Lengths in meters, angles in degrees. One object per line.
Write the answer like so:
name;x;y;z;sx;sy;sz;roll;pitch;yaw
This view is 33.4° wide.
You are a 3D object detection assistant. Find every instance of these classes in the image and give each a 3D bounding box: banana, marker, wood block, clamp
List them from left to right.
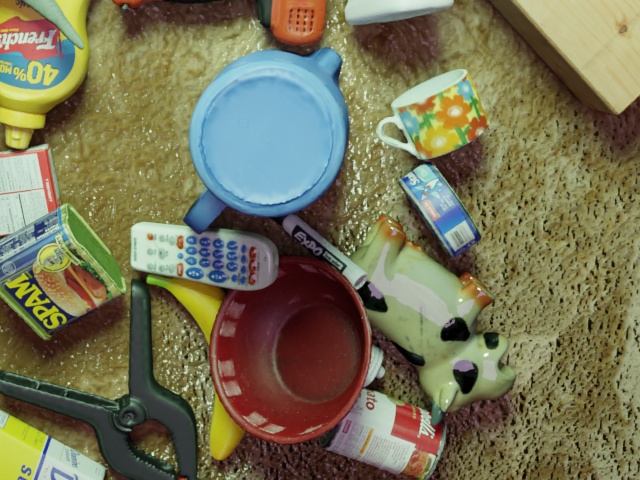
clamp;-0.172;0.148;0.989;0.164;0.036;0.210;-40;106;5
banana;-0.096;0.109;0.987;0.070;0.037;0.198;-14;104;13
marker;-0.006;0.001;0.940;0.121;0.020;0.020;40;100;27
wood block;0.202;-0.212;0.898;0.091;0.090;0.206;-44;103;6

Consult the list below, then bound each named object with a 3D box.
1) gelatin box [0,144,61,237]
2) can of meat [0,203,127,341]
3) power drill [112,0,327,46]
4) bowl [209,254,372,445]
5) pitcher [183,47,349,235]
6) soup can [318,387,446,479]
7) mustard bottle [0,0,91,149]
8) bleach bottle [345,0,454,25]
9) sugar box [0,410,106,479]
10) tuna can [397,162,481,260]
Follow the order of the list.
gelatin box;-0.276;-0.042;0.938;0.089;0.030;0.073;-8;106;-3
can of meat;-0.229;0.027;0.929;0.084;0.057;0.102;-29;131;4
power drill;-0.078;-0.254;0.871;0.187;0.057;0.184;2;111;-7
bowl;-0.016;0.096;0.929;0.162;0.055;0.162;-6;78;29
pitcher;-0.044;-0.076;0.835;0.145;0.243;0.149;-3;99;0
soup can;0.058;0.180;0.998;0.102;0.068;0.068;22;102;-9
mustard bottle;-0.240;-0.171;0.893;0.096;0.058;0.192;11;104;-5
bleach bottle;0.051;-0.308;0.868;0.068;0.103;0.251;-11;99;-26
sugar box;-0.299;0.214;0.993;0.176;0.048;0.093;32;100;-10
tuna can;0.106;-0.026;0.940;0.034;0.086;0.086;-34;104;3
